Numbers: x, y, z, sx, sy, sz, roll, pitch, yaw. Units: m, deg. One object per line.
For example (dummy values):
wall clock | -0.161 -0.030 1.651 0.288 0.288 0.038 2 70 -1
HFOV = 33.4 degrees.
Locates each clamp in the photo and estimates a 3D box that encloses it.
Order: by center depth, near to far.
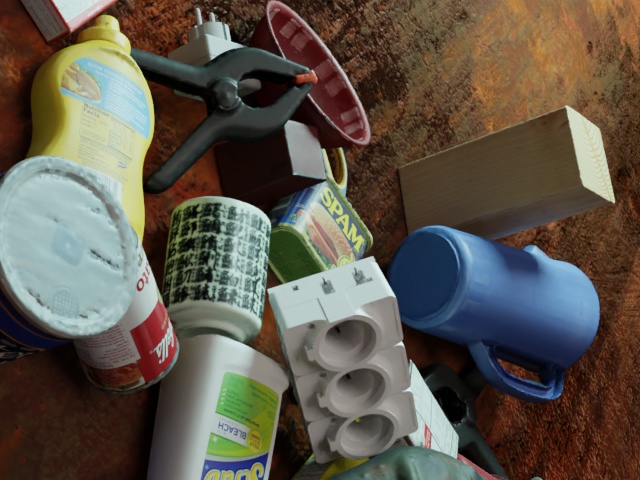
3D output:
clamp | -0.089 -0.120 0.863 0.171 0.039 0.120 -25 97 -22
clamp | 0.146 0.174 1.124 0.209 0.036 0.164 36 44 -45

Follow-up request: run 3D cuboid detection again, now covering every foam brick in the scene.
foam brick | -0.043 -0.066 0.929 0.051 0.078 0.053 5 71 -57

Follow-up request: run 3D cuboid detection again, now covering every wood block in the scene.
wood block | 0.199 -0.060 1.160 0.090 0.206 0.091 18 60 -51

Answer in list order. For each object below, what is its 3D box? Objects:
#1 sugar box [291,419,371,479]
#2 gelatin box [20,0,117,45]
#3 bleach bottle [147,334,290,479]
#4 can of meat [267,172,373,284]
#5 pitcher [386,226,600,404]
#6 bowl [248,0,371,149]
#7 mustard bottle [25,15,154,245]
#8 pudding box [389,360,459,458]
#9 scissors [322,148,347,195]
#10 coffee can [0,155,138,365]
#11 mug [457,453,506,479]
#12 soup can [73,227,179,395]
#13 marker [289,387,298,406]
sugar box | 0.015 0.229 0.897 0.093 0.048 0.176 65 31 -12
gelatin box | -0.202 -0.204 0.808 0.089 0.030 0.073 58 37 -19
bleach bottle | -0.081 0.200 0.761 0.102 0.068 0.251 35 50 -43
can of meat | -0.006 0.001 0.970 0.102 0.058 0.083 55 39 -24
pitcher | 0.186 0.073 1.145 0.242 0.145 0.149 18 16 -44
bowl | -0.020 -0.142 0.996 0.162 0.055 0.162 48 22 -27
mustard bottle | -0.166 -0.084 0.775 0.096 0.058 0.191 27 53 -39
pudding box | 0.086 0.178 0.957 0.113 0.039 0.090 59 25 -30
scissors | 0.010 -0.021 1.040 0.096 0.016 0.202 7 68 -52
coffee can | -0.190 0.021 0.614 0.102 0.141 0.103 29 52 -46
mug | 0.128 0.246 1.028 0.081 0.093 0.117 38 15 -33
soup can | -0.140 0.044 0.711 0.068 0.069 0.102 -67 153 -45
marker | 0.008 0.123 0.964 0.120 0.020 0.020 -22 93 -57
